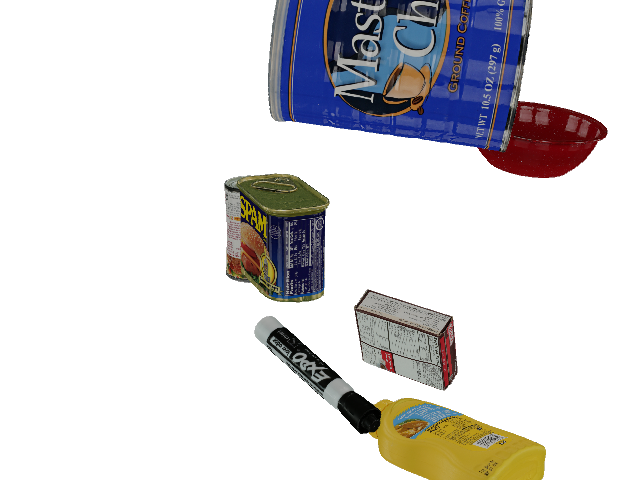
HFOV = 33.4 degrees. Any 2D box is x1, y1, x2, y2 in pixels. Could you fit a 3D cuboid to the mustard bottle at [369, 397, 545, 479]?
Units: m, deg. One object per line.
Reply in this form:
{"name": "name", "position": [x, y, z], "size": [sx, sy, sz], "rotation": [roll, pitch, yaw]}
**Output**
{"name": "mustard bottle", "position": [0.113, 0.196, 1.032], "size": [0.096, 0.058, 0.192], "rotation": [-17, 24, -42]}

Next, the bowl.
{"name": "bowl", "position": [0.238, -0.112, 1.209], "size": [0.162, 0.055, 0.162], "rotation": [5, 23, -2]}

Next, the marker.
{"name": "marker", "position": [-0.002, 0.086, 0.687], "size": [0.020, 0.020, 0.121], "rotation": [0, 26, -41]}

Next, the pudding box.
{"name": "pudding box", "position": [0.097, 0.112, 1.208], "size": [0.114, 0.090, 0.039], "rotation": [16, 45, 28]}

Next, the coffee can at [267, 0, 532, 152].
{"name": "coffee can", "position": [0.047, -0.112, 0.633], "size": [0.140, 0.103, 0.103], "rotation": [9, 1, 5]}

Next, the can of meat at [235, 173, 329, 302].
{"name": "can of meat", "position": [-0.033, -0.003, 0.907], "size": [0.057, 0.084, 0.102], "rotation": [-8, 21, -21]}

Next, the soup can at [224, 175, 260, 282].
{"name": "soup can", "position": [-0.069, -0.014, 1.145], "size": [0.068, 0.102, 0.068], "rotation": [0, 17, 0]}
